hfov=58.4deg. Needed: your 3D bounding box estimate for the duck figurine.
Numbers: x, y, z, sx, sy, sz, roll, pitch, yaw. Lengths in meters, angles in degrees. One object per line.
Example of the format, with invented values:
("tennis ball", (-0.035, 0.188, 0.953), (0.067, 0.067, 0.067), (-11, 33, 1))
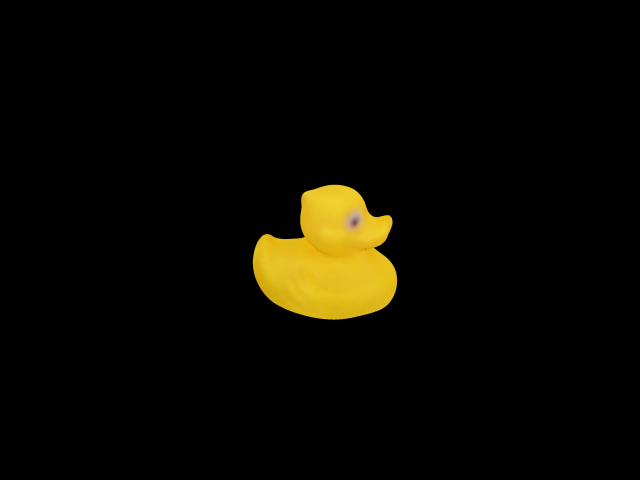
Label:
("duck figurine", (0.004, 0.001, 0.400), (0.104, 0.086, 0.077), (5, 36, 7))
